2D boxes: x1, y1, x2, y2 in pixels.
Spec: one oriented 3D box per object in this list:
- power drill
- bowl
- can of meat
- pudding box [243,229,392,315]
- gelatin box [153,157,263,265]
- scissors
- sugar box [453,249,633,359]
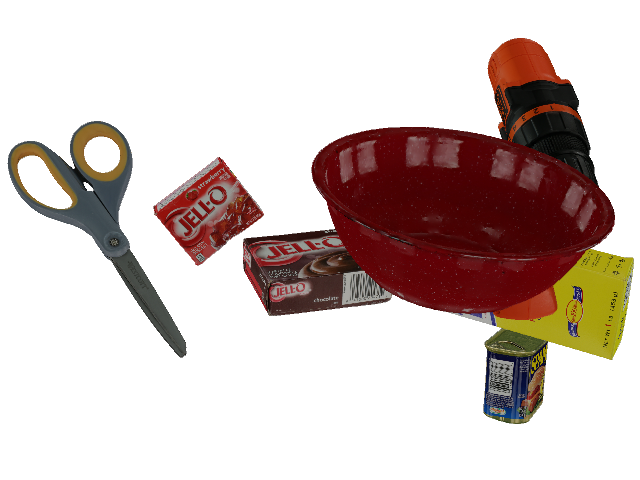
[{"bbox_3d":[0.157,-0.030,0.793,0.057,0.188,0.184,-1,42,-3],"label":"power drill"},{"bbox_3d":[0.072,-0.007,0.578,0.162,0.055,0.162,6,27,-3],"label":"bowl"},{"bbox_3d":[0.219,0.149,1.194,0.058,0.084,0.102,7,12,25],"label":"can of meat"},{"bbox_3d":[-0.003,0.025,0.923,0.113,0.039,0.090,-4,25,-17],"label":"pudding box"},{"bbox_3d":[-0.115,-0.030,1.096,0.089,0.073,0.030,-37,21,1],"label":"gelatin box"},{"bbox_3d":[-0.137,-0.013,0.758,0.202,0.096,0.016,39,-25,14],"label":"scissors"},{"bbox_3d":[0.197,0.042,1.000,0.176,0.093,0.048,13,34,22],"label":"sugar box"}]
